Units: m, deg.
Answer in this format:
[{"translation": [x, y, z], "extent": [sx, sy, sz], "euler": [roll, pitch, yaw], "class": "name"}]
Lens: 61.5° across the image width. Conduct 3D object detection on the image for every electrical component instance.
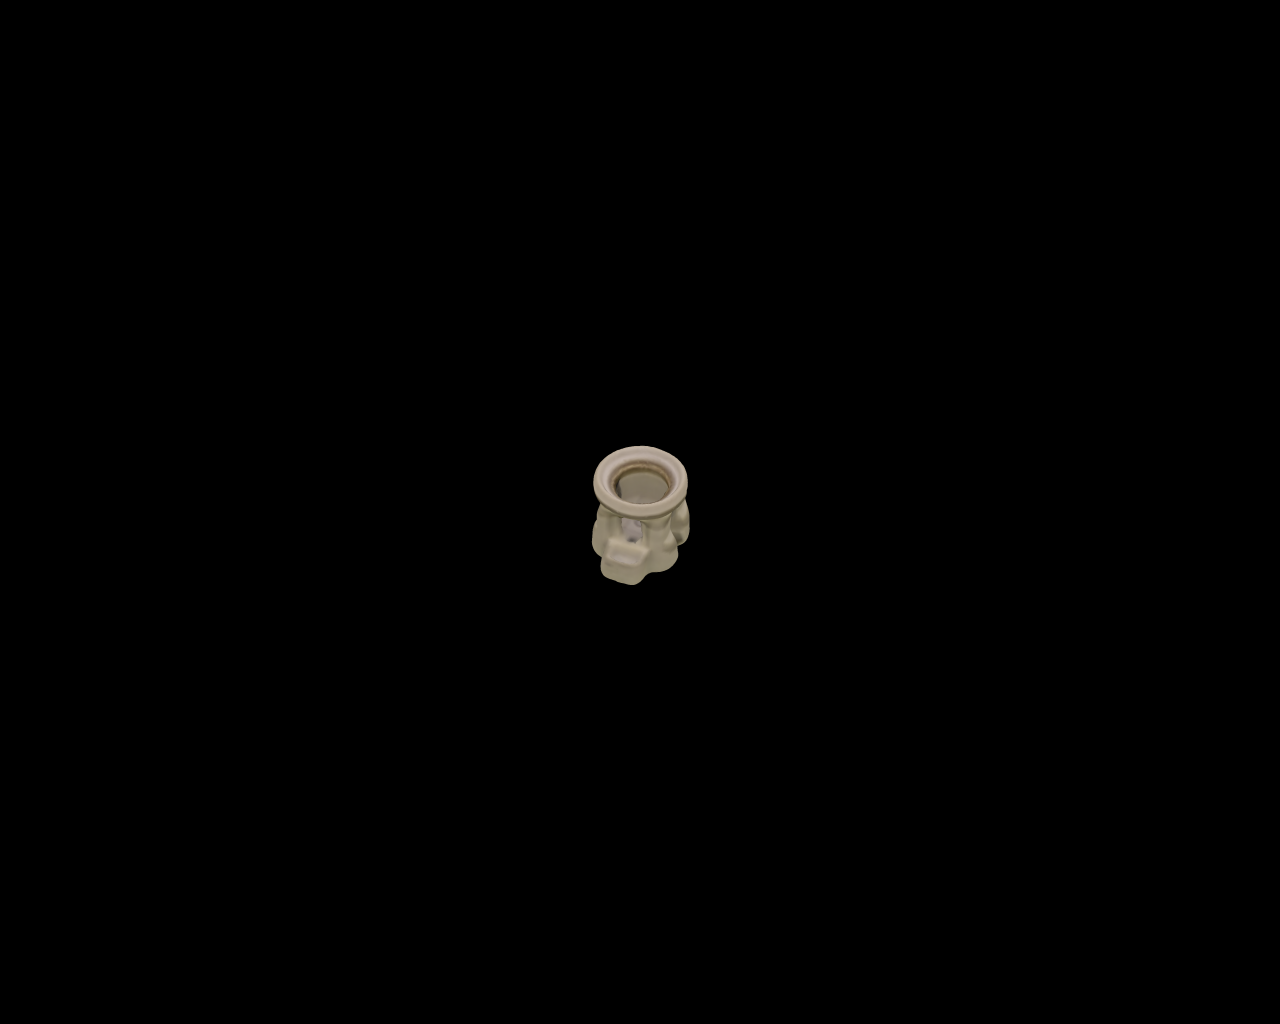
[{"translation": [0.001, -0.003, 0.650], "extent": [0.058, 0.056, 0.078], "euler": [15, 47, 15], "class": "electrical component"}]
